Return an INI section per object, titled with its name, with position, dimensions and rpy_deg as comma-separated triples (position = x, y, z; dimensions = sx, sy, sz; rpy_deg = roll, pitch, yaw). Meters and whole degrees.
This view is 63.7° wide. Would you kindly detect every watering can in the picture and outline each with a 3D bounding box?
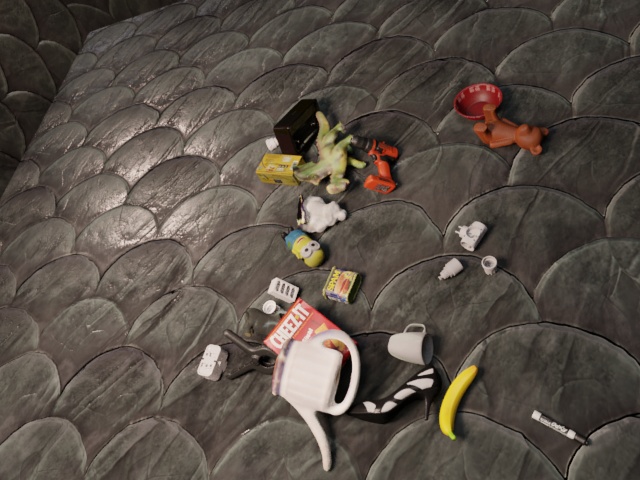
[watering can]
position = -0.022, 0.394, 1.326
dimensions = 0.225, 0.103, 0.349
rpy_deg = 13, 86, 14

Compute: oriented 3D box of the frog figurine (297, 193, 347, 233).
[frog figurine]
position = 0.005, -0.088, 1.747
dimensions = 0.159, 0.120, 0.141
rpy_deg = 3, 41, -16

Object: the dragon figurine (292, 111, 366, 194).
[dragon figurine]
position = 0.007, -0.303, 1.846
dimensions = 0.244, 0.119, 0.418
rpy_deg = -32, 50, -9
